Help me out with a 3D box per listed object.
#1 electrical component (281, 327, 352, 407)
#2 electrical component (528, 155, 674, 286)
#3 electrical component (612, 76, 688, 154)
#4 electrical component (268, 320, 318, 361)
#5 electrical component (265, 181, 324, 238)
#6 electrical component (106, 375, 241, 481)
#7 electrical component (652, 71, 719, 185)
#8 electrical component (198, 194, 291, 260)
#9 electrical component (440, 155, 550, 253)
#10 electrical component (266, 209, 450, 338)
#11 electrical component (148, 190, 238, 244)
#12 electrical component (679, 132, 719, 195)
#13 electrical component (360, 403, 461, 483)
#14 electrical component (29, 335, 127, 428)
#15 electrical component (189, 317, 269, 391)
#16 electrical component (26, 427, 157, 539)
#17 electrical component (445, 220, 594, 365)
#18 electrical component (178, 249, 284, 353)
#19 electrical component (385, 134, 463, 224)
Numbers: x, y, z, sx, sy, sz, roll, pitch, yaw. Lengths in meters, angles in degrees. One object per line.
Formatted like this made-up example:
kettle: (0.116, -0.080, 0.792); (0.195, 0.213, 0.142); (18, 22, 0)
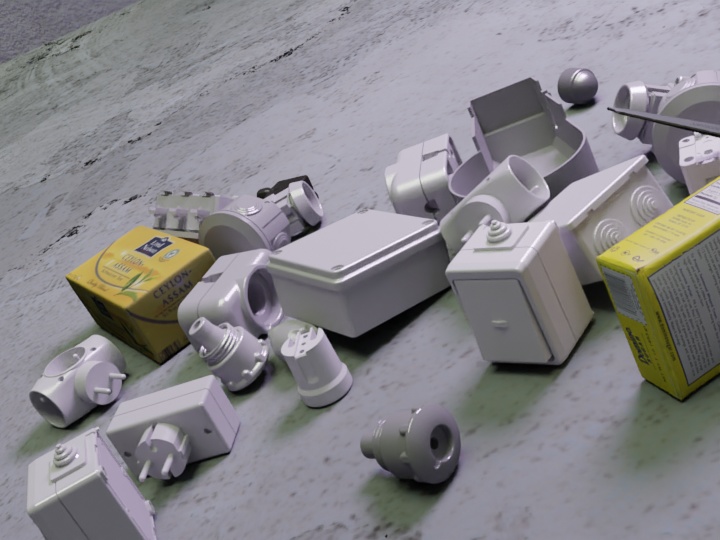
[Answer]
electrical component: (-0.032, 0.070, 0.786); (0.040, 0.046, 0.040); (-21, 25, 10)
electrical component: (0.161, -0.028, 0.755); (0.100, 0.048, 0.100); (-39, 7, -25)
electrical component: (0.238, -0.127, 0.873); (0.055, 0.066, 0.048); (6, 26, -7)
electrical component: (-0.054, 0.056, 0.849); (0.035, 0.035, 0.061); (-38, 24, -21)
electrical component: (-0.070, -0.057, 1.066); (0.055, 0.048, 0.066); (-29, 24, 14)
electrical component: (-0.140, 0.126, 0.783); (0.083, 0.047, 0.075); (-18, 26, 17)
electrical component: (0.259, -0.106, 0.800); (0.080, 0.080, 0.051); (-16, 23, 22)
electrical component: (-0.106, -0.027, 1.005); (0.080, 0.080, 0.051); (-7, 27, 37)
electrical component: (0.095, -0.039, 0.798); (0.077, 0.043, 0.079); (-44, 0, 31)
electrical component: (0.000, 0.000, 0.857); (0.109, 0.056, 0.109); (-27, 22, -29)
electrical component: (-0.165, -0.047, 1.102); (0.079, 0.063, 0.121); (5, 1, -41)
electrical component: (0.249, -0.062, 0.745); (0.042, 0.063, 0.081); (-14, 28, 23)
electrical component: (0.028, 0.107, 0.663); (0.062, 0.048, 0.048); (-11, 29, 45)
electrical component: (-0.234, 0.096, 0.932); (0.079, 0.044, 0.077); (-1, 35, 42)
electrical component: (-0.106, 0.062, 0.848); (0.048, 0.062, 0.048); (-38, 26, 22)
electrical component: (-0.183, 0.155, 0.710); (0.061, 0.096, 0.061); (-29, 25, -4)
electrical component: (0.101, 0.012, 0.707); (0.062, 0.096, 0.061); (-2, 36, 43)
electrical component: (-0.104, 0.026, 0.929); (0.059, 0.053, 0.095); (-9, 30, 33)
electrical component: (0.060, -0.075, 0.962); (0.059, 0.053, 0.095); (-19, 26, 17)
